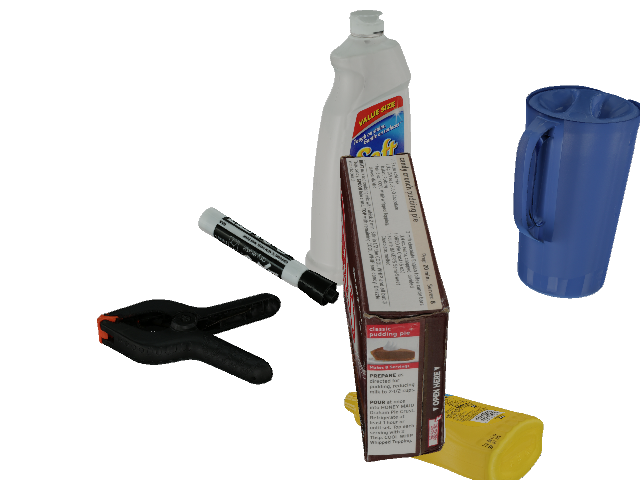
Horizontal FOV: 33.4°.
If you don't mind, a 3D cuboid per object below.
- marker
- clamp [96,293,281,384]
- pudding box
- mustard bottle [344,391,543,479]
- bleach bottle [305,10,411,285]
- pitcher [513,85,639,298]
[{"bbox_3d":[-0.037,0.012,0.768,0.121,0.020,0.020,31,13,23],"label":"marker"},{"bbox_3d":[-0.116,0.080,0.990,0.171,0.039,0.120,9,27,7],"label":"clamp"},{"bbox_3d":[0.031,0.028,0.482,0.039,0.090,0.113,-6,39,-3],"label":"pudding box"},{"bbox_3d":[0.102,0.172,0.995,0.192,0.058,0.096,11,18,38],"label":"mustard bottle"},{"bbox_3d":[0.036,-0.088,1.004,0.102,0.251,0.068,-10,24,-22],"label":"bleach bottle"},{"bbox_3d":[0.295,-0.054,1.281,0.149,0.243,0.145,2,26,1],"label":"pitcher"}]
